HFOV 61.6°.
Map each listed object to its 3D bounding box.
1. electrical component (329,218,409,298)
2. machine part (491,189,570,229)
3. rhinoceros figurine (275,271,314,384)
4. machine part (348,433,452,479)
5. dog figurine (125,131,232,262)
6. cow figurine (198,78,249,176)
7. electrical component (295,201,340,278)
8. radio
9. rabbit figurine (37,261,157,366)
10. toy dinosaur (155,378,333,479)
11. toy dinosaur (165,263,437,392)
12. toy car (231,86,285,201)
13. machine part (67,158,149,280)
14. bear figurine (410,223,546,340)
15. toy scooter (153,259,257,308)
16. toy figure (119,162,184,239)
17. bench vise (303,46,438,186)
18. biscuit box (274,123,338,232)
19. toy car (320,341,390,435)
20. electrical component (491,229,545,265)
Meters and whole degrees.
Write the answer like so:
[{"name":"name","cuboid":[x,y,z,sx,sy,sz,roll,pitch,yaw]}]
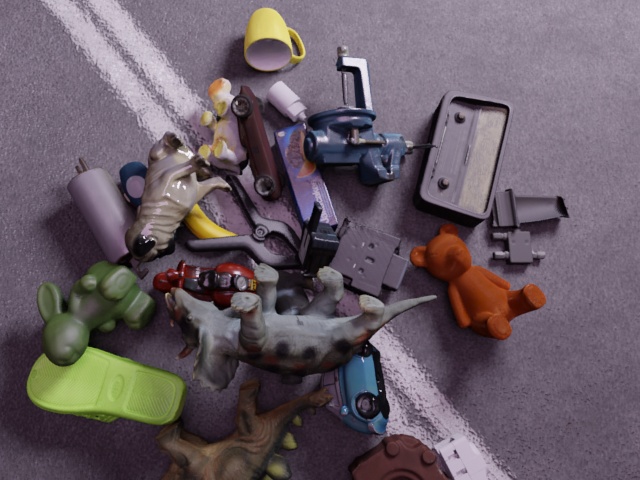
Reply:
[{"name":"electrical component","cuboid":[0.082,0.038,0.936,0.134,0.058,0.115,21,80,4]},{"name":"machine part","cuboid":[0.377,-0.057,0.972,0.139,0.039,0.084,0,67,0]},{"name":"rhinoceros figurine","cuboid":[-0.046,0.143,0.900,0.112,0.073,0.190,-8,78,-4]},{"name":"machine part","cuboid":[0.127,0.405,0.855,0.179,0.056,0.179,0,79,-1]},{"name":"dog figurine","cuboid":[-0.270,-0.072,0.891,0.190,0.121,0.173,-46,45,-6]},{"name":"cow figurine","cuboid":[-0.162,-0.205,0.973,0.068,0.098,0.167,-11,69,34]},{"name":"electrical component","cuboid":[-0.002,-0.003,0.880,0.048,0.075,0.119,9,112,-20]},{"name":"radio","cuboid":[0.257,-0.149,0.972,0.131,0.073,0.229,16,77,2]},{"name":"rabbit figurine","cuboid":[-0.383,0.114,0.861,0.159,0.121,0.170,21,57,25]},{"name":"toy dinosaur","cuboid":[-0.178,0.367,0.834,0.471,0.105,0.198,-30,84,2]},{"name":"toy dinosaur","cuboid":[-0.033,0.144,0.806,0.405,0.192,0.131,8,33,-12]},{"name":"toy car","cuboid":[-0.110,-0.164,0.932,0.053,0.089,0.202,-14,101,14]},{"name":"machine part","cuboid":[-0.364,-0.037,0.933,0.079,0.079,0.243,-32,81,-8]},{"name":"bear figurine","cuboid":[0.255,0.062,0.900,0.120,0.132,0.196,-33,86,-16]},{"name":"toy scooter","cuboid":[-0.189,0.069,0.883,0.184,0.135,0.075,3,76,-2]},{"name":"toy figure","cuboid":[-0.303,-0.064,0.952,0.064,0.058,0.154,-36,80,29]},{"name":"bench vise","cuboid":[0.071,-0.218,0.943,0.224,0.129,0.240,-5,88,-17]},{"name":"biscuit box","cuboid":[-0.026,-0.103,0.963,0.063,0.059,0.202,-17,79,-5]},{"name":"toy car","cuboid":[0.051,0.236,0.869,0.103,0.109,0.161,-14,69,13]},{"name":"electrical component","cuboid":[0.356,0.012,0.965,0.094,0.021,0.063,1,77,-1]}]
